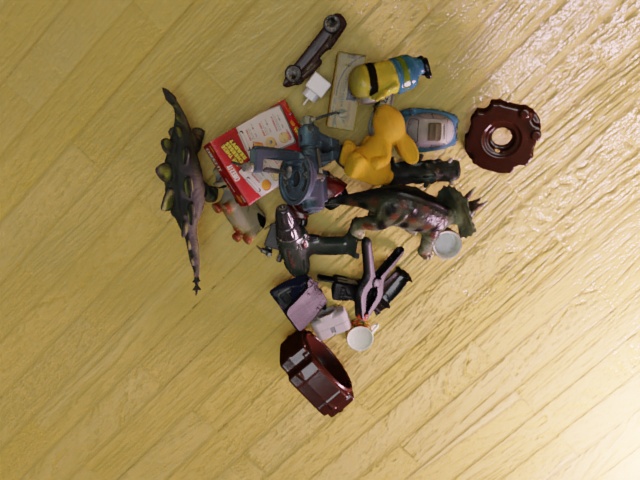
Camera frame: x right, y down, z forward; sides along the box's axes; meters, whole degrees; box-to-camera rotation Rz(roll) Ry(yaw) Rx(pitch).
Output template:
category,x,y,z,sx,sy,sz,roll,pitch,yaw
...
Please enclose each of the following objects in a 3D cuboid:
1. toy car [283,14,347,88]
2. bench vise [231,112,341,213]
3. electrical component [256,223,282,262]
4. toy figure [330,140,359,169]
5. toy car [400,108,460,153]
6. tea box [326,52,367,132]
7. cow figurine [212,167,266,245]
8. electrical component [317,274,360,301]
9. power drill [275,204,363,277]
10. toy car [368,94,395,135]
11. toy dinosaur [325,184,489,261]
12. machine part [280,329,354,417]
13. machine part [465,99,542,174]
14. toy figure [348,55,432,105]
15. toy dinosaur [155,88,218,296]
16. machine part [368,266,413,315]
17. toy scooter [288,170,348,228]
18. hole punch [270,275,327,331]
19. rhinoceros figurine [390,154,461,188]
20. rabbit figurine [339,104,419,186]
category,x,y,z,sx,sy,sz,roll,pitch,yaw
toy car,-0.011,-0.424,1.222,0.053,0.089,0.202,38,100,-7
bench vise,-0.061,-0.172,1.171,0.240,0.129,0.223,0,96,-38
electrical component,-0.112,0.001,1.358,0.078,0.045,0.102,27,103,-6
toy figure,0.050,-0.210,1.300,0.154,0.057,0.064,19,65,-4
toy car,0.254,-0.254,1.267,0.162,0.103,0.109,2,106,0
tea box,0.059,-0.341,1.242,0.068,0.098,0.169,7,106,-2
cow figurine,-0.194,-0.100,1.301,0.127,0.086,0.194,-47,121,-32
electrical component,0.049,0.122,1.378,0.119,0.075,0.047,8,105,-8
power drill,-0.003,-0.004,1.305,0.207,0.086,0.231,-10,135,-12
toy car,0.148,-0.318,1.262,0.056,0.073,0.201,7,105,-7
toy dinosaur,0.200,-0.070,1.231,0.405,0.131,0.192,11,137,-19
machine part,-0.007,0.331,1.367,0.087,0.201,0.201,-40,102,7
machine part,0.429,-0.242,1.269,0.180,0.056,0.179,8,117,16
toy figure,0.149,-0.355,1.167,0.180,0.082,0.089,-24,95,-5
toy dinosaur,-0.312,-0.113,1.246,0.105,0.198,0.470,-8,103,4
machine part,0.175,0.129,1.402,0.139,0.039,0.084,-42,96,11
toy scooter,-0.030,-0.115,1.315,0.184,0.075,0.135,-32,103,12
hole punch,-0.054,0.149,1.368,0.116,0.092,0.142,-41,136,-13
rhinoceros figurine,0.238,-0.166,1.286,0.190,0.112,0.073,-2,103,8
rabbit figurine,0.141,-0.210,1.196,0.162,0.122,0.173,18,109,-8
